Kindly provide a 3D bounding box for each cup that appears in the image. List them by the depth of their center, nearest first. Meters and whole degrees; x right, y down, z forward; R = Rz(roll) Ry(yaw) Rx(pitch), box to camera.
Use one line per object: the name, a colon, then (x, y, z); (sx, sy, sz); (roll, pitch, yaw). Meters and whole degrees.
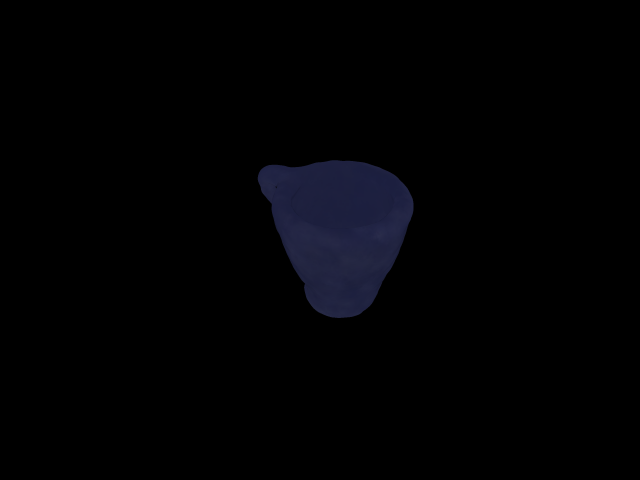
cup: (0.004, 0.001, 0.400); (0.117, 0.095, 0.092); (26, 45, 28)
